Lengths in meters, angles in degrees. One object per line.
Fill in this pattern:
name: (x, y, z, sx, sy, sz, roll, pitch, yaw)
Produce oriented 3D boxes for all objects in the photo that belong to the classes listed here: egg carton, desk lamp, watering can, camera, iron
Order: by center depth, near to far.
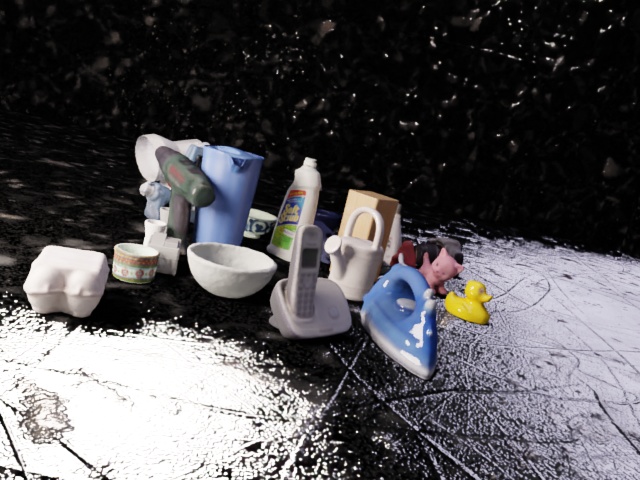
egg carton: (-0.374, 0.058, 0.854, 0.107, 0.069, 0.150, 10, 13, -19)
iron: (0.160, 0.120, 0.999, 0.119, 0.141, 0.258, 11, 12, -14)
watering can: (0.081, 0.025, 1.222, 0.100, 0.194, 0.173, 18, 13, 20)
desk lamp: (-0.399, -0.175, 1.550, 0.117, 0.213, 0.204, 24, 16, 41)
camera: (0.338, 0.035, 1.689, 0.137, 0.101, 0.143, 9, 13, -20)

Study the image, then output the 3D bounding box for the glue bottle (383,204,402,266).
glue bottle: (0.200, -0.018, 1.605, 0.077, 0.173, 0.037, 22, 14, 33)

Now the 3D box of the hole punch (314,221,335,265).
hole punch: (0.014, 0.005, 1.484, 0.101, 0.091, 0.109, 18, 13, 19)

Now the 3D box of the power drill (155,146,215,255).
power drill: (-0.312, -0.083, 1.238, 0.076, 0.208, 0.228, 2, 17, -44)

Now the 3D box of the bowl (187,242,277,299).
bowl: (-0.167, 0.063, 1.055, 0.167, 0.075, 0.167, 13, 12, -3)

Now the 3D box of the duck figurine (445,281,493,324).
duck figurine: (0.337, 0.131, 1.282, 0.104, 0.086, 0.078, 20, 14, 28)

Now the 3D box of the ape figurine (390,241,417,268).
ape figurine: (0.230, 0.046, 1.538, 0.078, 0.092, 0.076, 11, 12, -15)

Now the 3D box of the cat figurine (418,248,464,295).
cat figurine: (0.294, 0.073, 1.427, 0.067, 0.118, 0.127, 7, 14, -30)

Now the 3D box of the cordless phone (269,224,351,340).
cordless phone: (-0.003, 0.068, 0.950, 0.148, 0.185, 0.093, 1, 17, -46)

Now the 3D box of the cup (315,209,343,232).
cup: (0.015, -0.034, 1.656, 0.118, 0.095, 0.091, 8, 13, -27)

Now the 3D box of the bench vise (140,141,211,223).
bench vise: (-0.345, -0.144, 1.454, 0.121, 0.220, 0.208, 18, 13, 20)
